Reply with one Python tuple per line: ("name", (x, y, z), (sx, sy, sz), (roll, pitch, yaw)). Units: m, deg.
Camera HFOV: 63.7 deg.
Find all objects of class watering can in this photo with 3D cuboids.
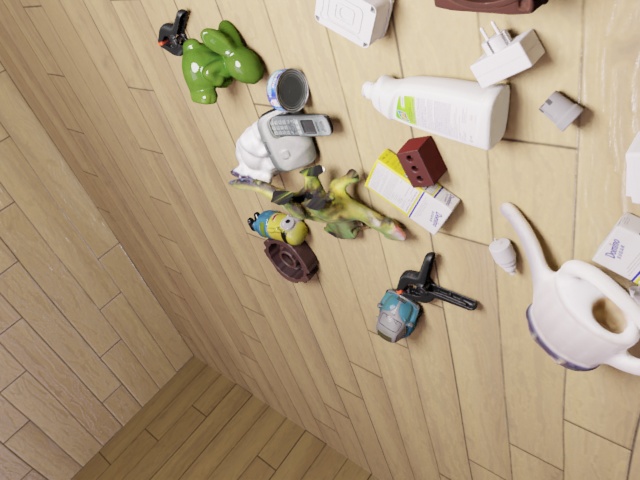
("watering can", (0.425, 0.099, 0.897), (0.105, 0.353, 0.219), (-30, -27, -19))

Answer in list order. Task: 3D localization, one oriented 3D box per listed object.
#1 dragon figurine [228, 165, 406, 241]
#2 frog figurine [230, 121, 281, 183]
("dragon figurine", (0.004, -0.059, 1.180), (0.411, 0.124, 0.238), (10, -27, 31))
("frog figurine", (-0.142, -0.217, 1.215), (0.124, 0.156, 0.139), (-20, 47, -34))
